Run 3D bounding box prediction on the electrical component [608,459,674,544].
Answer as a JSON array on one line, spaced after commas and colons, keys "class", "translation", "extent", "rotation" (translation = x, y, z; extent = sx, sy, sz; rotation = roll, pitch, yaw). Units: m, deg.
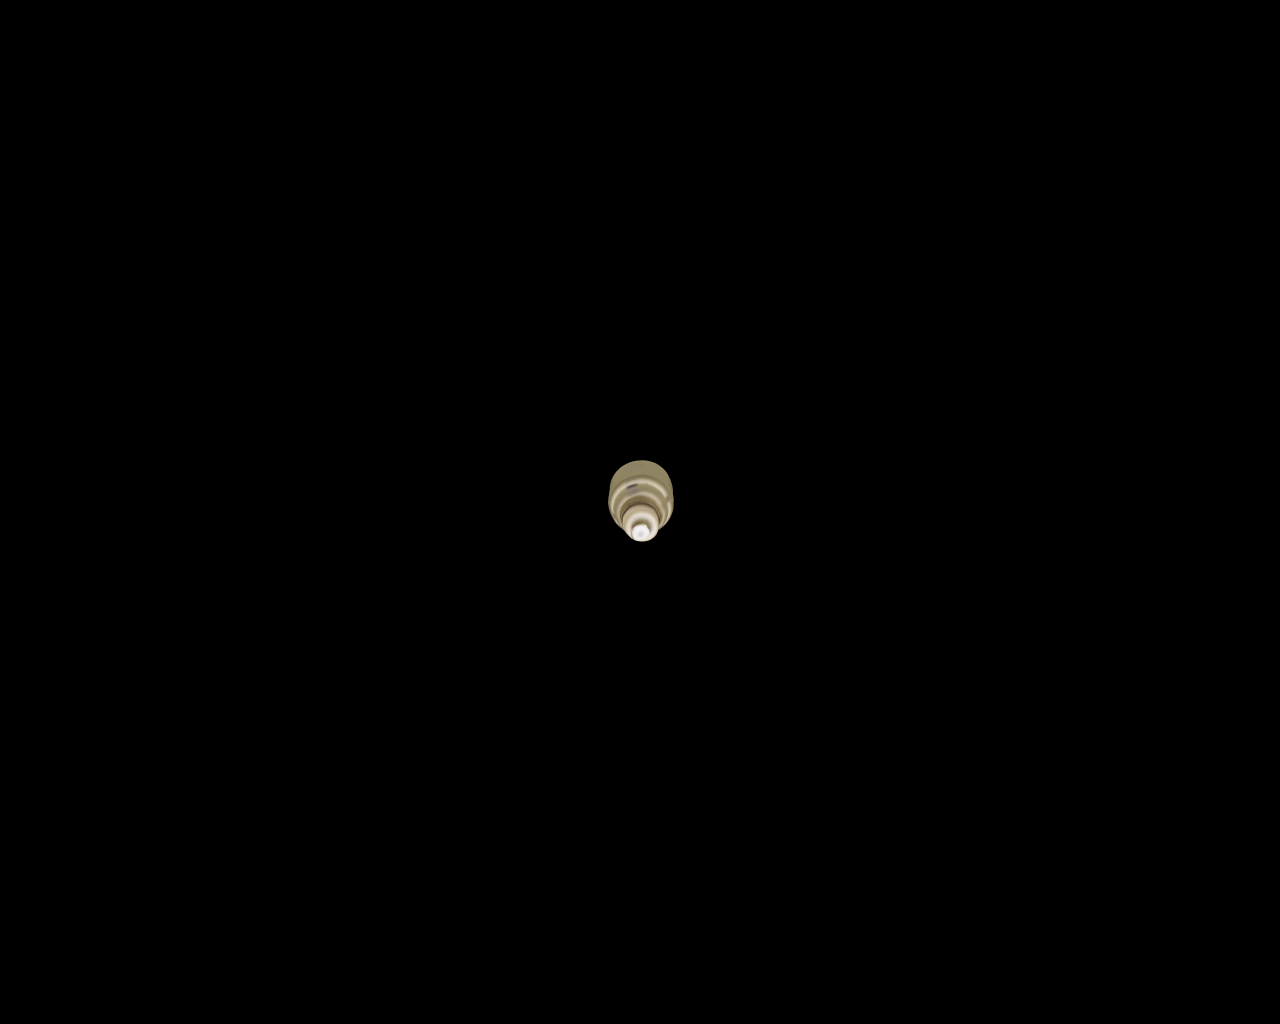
[{"class": "electrical component", "translation": [0.001, -0.003, 0.650], "extent": [0.040, 0.040, 0.078], "rotation": [0, 24, 0]}]
